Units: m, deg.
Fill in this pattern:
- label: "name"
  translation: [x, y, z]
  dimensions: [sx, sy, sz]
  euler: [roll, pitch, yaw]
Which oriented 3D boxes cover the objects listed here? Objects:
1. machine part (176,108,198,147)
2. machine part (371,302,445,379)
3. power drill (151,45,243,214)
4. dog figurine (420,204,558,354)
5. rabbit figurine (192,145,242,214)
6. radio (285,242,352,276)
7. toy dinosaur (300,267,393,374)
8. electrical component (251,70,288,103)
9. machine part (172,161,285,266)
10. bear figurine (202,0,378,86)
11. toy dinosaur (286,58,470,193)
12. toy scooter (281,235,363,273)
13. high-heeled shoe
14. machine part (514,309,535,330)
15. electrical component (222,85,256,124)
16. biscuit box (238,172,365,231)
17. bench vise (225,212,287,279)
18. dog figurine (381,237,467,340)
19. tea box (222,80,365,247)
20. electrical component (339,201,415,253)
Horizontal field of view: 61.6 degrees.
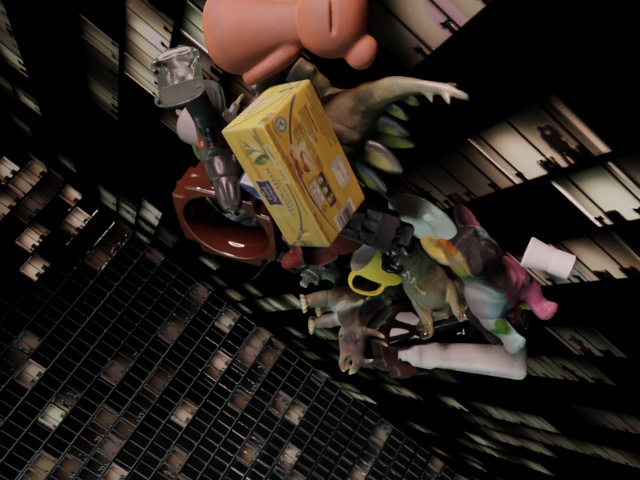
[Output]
- label: "machine part"
  translation: [-0.177, -0.191, 0.983]
  dimensions: [0.243, 0.079, 0.079]
  euler: [24, 158, 26]
- label: "machine part"
  translation: [0.196, 0.223, 1.202]
  dimensions: [0.179, 0.179, 0.056]
  euler: [37, 158, -6]
- label: "power drill"
  translation: [-0.175, -0.177, 0.827]
  dimensions: [0.086, 0.232, 0.207]
  euler: [-18, 156, 9]
- label: "dog figurine"
  translation: [0.245, 0.052, 0.823]
  dimensions: [0.219, 0.108, 0.191]
  euler: [49, 179, -6]
- label: "rabbit figurine"
  translation: [-0.200, -0.141, 1.087]
  dimensions: [0.159, 0.121, 0.170]
  euler: [11, 134, 52]
- label: "radio"
  translation: [-0.022, -0.019, 1.145]
  dimensions: [0.131, 0.073, 0.229]
  euler: [18, 156, 37]
- label: "toy dinosaur"
  translation: [0.068, 0.125, 1.205]
  dimensions: [0.192, 0.405, 0.131]
  euler: [-6, 112, 10]
- label: "electrical component"
  translation: [-0.067, -0.220, 0.754]
  dimensions: [0.021, 0.094, 0.063]
  euler: [33, -162, -2]
- label: "machine part"
  translation: [-0.163, -0.050, 1.019]
  dimensions: [0.201, 0.087, 0.201]
  euler: [14, 142, 10]
- label: "bear figurine"
  translation: [-0.026, -0.243, 0.601]
  dimensions: [0.196, 0.132, 0.120]
  euler: [-3, 110, 15]
- label: "toy dinosaur"
  translation: [0.027, -0.149, 0.724]
  dimensions: [0.198, 0.105, 0.471]
  euler: [30, 171, -11]
- label: "toy scooter"
  translation: [-0.002, -0.003, 1.002]
  dimensions: [0.075, 0.184, 0.135]
  euler: [68, -171, 28]
- label: "high-heeled shoe"
  translation: [0.257, 0.192, 1.072]
  dimensions: [0.249, 0.145, 0.086]
  euler: [23, 158, 35]
- label: "machine part"
  translation: [0.327, 0.133, 0.962]
  dimensions: [0.084, 0.039, 0.139]
  euler: [60, 158, 0]
- label: "electrical component"
  translation: [-0.107, -0.202, 0.822]
  dimensions: [0.045, 0.102, 0.078]
  euler: [42, 149, -11]
- label: "biscuit box"
  translation: [-0.034, -0.075, 0.796]
  dimensions: [0.203, 0.059, 0.062]
  euler: [22, 170, 43]
- label: "bench vise"
  translation: [-0.153, 0.010, 1.351]
  dimensions: [0.241, 0.129, 0.223]
  euler: [23, 157, 50]
- label: "dog figurine"
  translation: [0.190, 0.064, 0.992]
  dimensions: [0.190, 0.121, 0.172]
  euler: [60, -174, 2]
- label: "tea box"
  translation: [-0.024, -0.084, 0.620]
  dimensions: [0.068, 0.098, 0.169]
  euler: [1, 131, 41]
- label: "electrical component"
  translation: [0.079, -0.026, 0.843]
  dimensions: [0.134, 0.058, 0.115]
  euler: [19, -168, 2]
